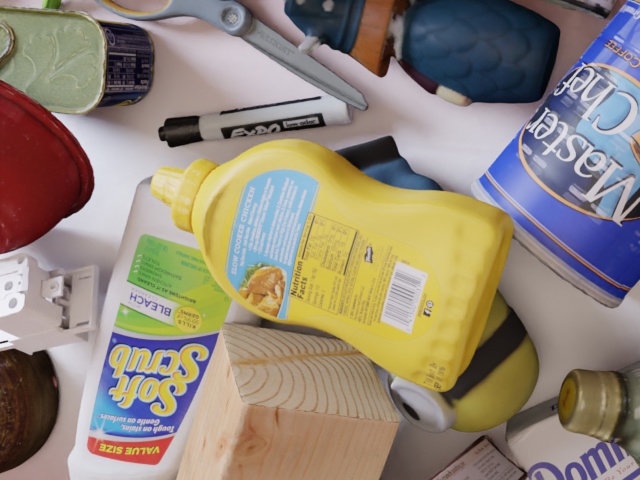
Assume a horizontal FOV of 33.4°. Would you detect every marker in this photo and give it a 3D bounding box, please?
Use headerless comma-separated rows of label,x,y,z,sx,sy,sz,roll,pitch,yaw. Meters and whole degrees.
marker,-0.041,-0.072,0.649,0.121,0.020,0.020,-6,98,13

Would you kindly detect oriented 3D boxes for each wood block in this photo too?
wood block,-0.036,0.164,0.623,0.090,0.090,0.206,11,111,-18

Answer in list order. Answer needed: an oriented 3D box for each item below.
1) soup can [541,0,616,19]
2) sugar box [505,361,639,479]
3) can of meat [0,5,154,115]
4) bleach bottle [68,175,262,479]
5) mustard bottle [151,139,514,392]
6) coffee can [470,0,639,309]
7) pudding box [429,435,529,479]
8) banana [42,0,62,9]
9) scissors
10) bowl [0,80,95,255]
soup can,0.141,-0.177,0.567,0.068,0.068,0.102,21,103,8
sugar box,0.188,0.169,0.624,0.093,0.048,0.176,-28,93,15
can of meat,-0.159,-0.107,0.635,0.102,0.084,0.057,7,100,11
bleach bottle,-0.094,0.091,0.666,0.102,0.068,0.251,19,105,9
mustard bottle,-0.003,0.001,0.555,0.192,0.058,0.096,21,114,17
coffee can,0.163,-0.049,0.565,0.103,0.102,0.140,40,104,4
pudding box,0.059,0.159,0.581,0.039,0.113,0.090,45,110,14
banana,-0.200,-0.216,0.606,0.070,0.037,0.197,-25,119,27
scissors,-0.051,-0.152,0.634,0.202,0.016,0.096,20,99,13
bowl,-0.218,-0.036,0.624,0.162,0.162,0.055,7,59,11
